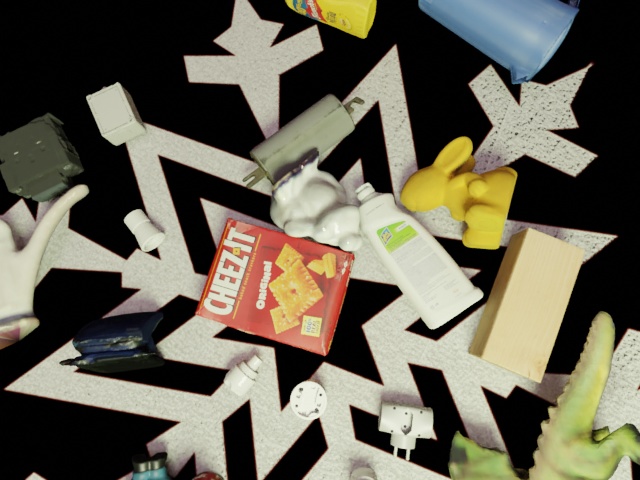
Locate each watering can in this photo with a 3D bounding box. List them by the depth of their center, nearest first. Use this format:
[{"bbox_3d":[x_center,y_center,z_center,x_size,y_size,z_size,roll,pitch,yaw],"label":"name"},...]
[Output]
[{"bbox_3d":[-0.511,0.056,0.823,0.348,0.226,0.103,-23,-10,-1],"label":"watering can"}]

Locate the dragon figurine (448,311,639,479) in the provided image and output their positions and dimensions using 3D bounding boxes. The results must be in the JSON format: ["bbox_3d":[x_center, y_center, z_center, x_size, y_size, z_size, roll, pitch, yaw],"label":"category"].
[{"bbox_3d":[0.302,0.308,0.716,0.242,0.409,0.123,-9,4,5],"label":"dragon figurine"}]

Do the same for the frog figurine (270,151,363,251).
[{"bbox_3d":[0.002,-0.041,0.816,0.120,0.160,0.139,-45,-3,36],"label":"frog figurine"}]
